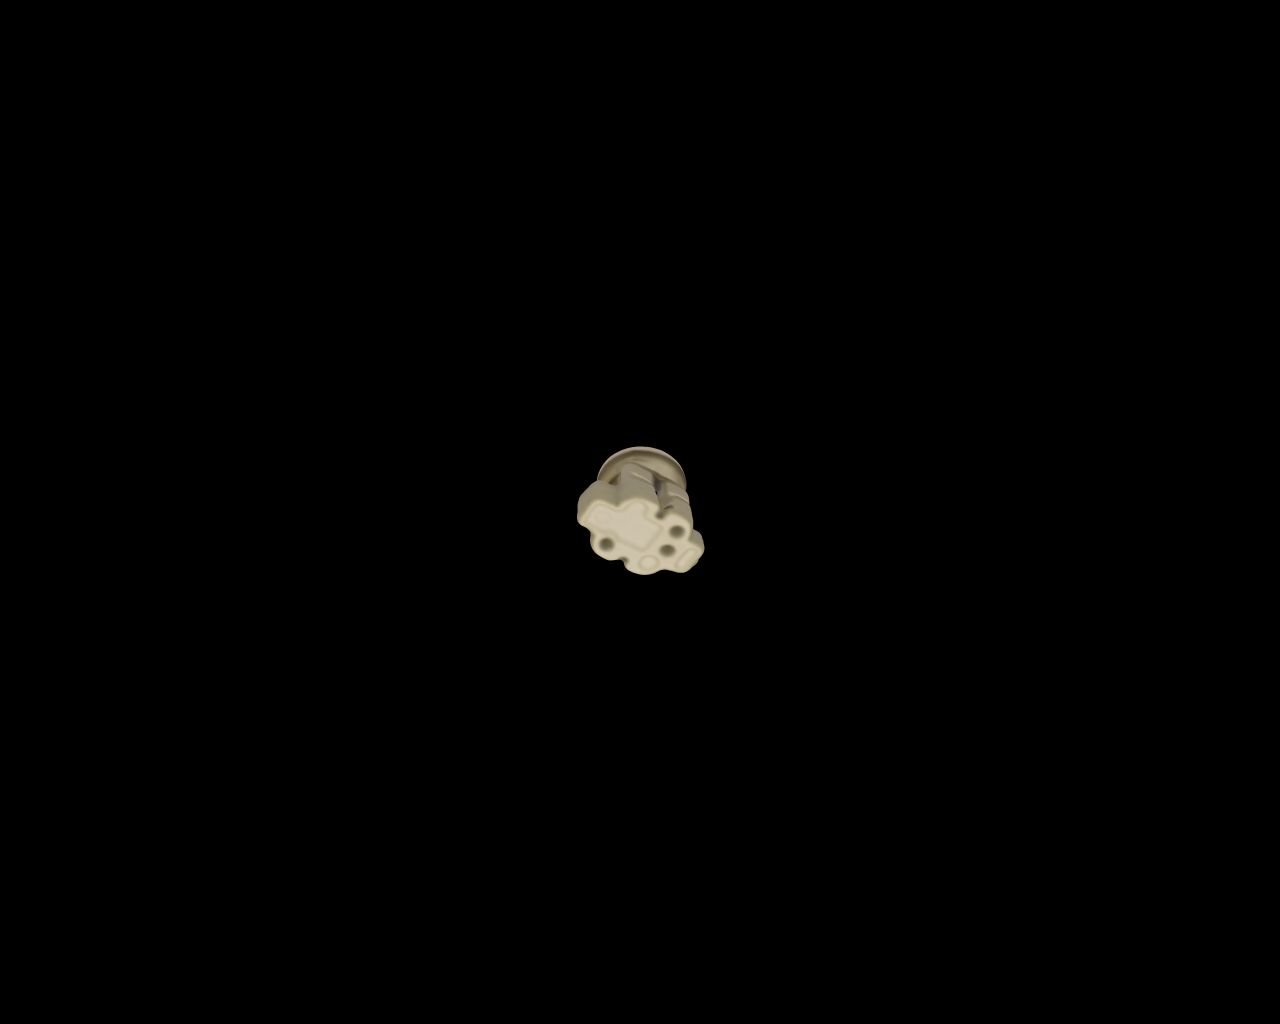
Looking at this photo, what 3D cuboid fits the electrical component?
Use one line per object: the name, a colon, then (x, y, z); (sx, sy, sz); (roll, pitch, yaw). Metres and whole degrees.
electrical component: (0.001, -0.003, 0.650); (0.078, 0.058, 0.057); (27, 33, -19)
